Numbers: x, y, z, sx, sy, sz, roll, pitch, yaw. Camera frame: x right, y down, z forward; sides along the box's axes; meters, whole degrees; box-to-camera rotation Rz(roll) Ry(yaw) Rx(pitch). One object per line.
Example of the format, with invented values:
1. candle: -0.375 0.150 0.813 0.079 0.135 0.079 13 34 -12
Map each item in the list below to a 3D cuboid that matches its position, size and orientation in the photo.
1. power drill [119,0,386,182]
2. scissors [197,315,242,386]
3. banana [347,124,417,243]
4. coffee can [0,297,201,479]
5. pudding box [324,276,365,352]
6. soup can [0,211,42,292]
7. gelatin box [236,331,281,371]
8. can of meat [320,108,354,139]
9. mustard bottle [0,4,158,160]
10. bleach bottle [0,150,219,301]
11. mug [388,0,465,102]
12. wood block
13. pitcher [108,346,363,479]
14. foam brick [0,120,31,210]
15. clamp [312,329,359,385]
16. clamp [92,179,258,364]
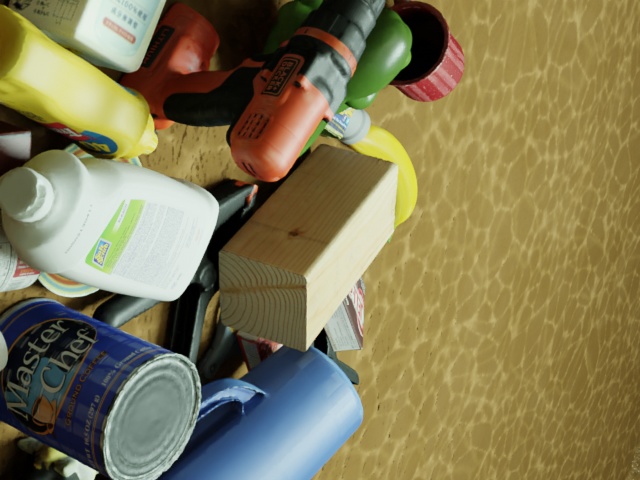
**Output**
1. power drill: -0.055 -0.138 0.818 0.184 0.188 0.057 -59 136 -18
2. scissors: -0.097 0.124 1.052 0.201 0.016 0.096 -65 148 -12
3. banana: 0.075 -0.076 1.198 0.069 0.037 0.197 -58 146 -25
4. coffee can: -0.175 0.112 0.804 0.102 0.140 0.103 -32 131 -47
5. pudding box: 0.020 0.052 1.142 0.113 0.039 0.090 67 20 -46
6. soup can: -0.242 0.005 0.716 0.102 0.069 0.068 -7 111 -57
7. gelatin box: -0.042 0.094 1.078 0.089 0.030 0.073 -49 143 -34
8. can of meat: 0.000 -0.152 1.025 0.102 0.058 0.084 28 83 -57
9. mustard bottle: -0.175 -0.099 0.740 0.191 0.096 0.058 29 79 -58
10. bleach bottle: -0.149 -0.017 0.746 0.250 0.068 0.102 36 75 -75
11. mug: 0.103 -0.207 1.141 0.081 0.093 0.117 24 49 -64
12. wood block: -0.007 0.001 1.023 0.205 0.091 0.090 -50 150 -47
13. pitcher: -0.078 0.196 0.970 0.242 0.145 0.149 -40 179 -28
14. foam brick: -0.233 -0.053 0.691 0.052 0.078 0.051 -16 121 -53
15. clamp: -0.005 0.153 1.184 0.171 0.039 0.120 64 36 -43
16. clamp: -0.114 0.039 0.962 0.209 0.036 0.164 -58 150 -28
